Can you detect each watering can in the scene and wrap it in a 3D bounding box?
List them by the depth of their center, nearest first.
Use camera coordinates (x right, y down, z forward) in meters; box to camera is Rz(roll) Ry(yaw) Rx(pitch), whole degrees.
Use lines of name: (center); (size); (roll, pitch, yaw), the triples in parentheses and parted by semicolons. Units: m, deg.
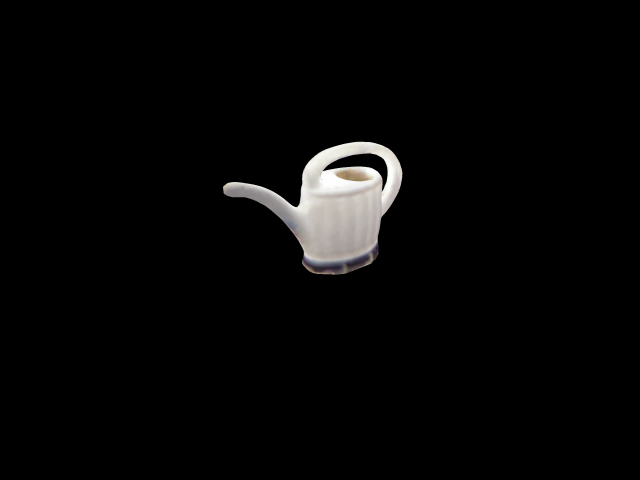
watering can: (0.003, -0.043, 0.850); (0.350, 0.220, 0.105); (-18, 31, -32)
